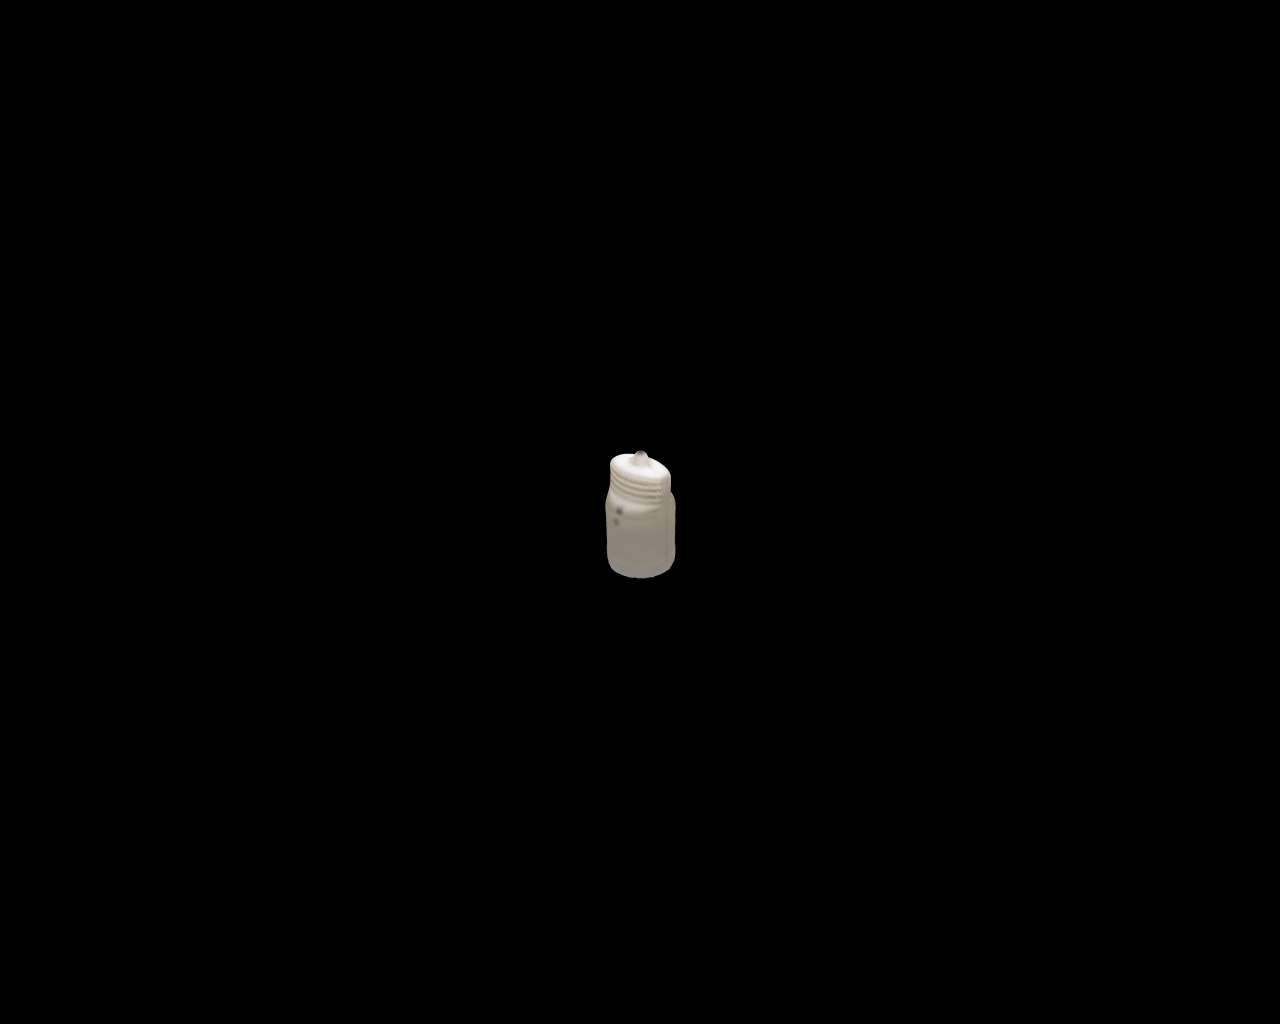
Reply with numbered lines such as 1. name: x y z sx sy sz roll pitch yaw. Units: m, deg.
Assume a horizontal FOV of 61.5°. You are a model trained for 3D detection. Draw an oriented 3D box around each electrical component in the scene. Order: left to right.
1. electrical component: 0.001 -0.003 0.650 0.043 0.080 0.043 0 31 0
